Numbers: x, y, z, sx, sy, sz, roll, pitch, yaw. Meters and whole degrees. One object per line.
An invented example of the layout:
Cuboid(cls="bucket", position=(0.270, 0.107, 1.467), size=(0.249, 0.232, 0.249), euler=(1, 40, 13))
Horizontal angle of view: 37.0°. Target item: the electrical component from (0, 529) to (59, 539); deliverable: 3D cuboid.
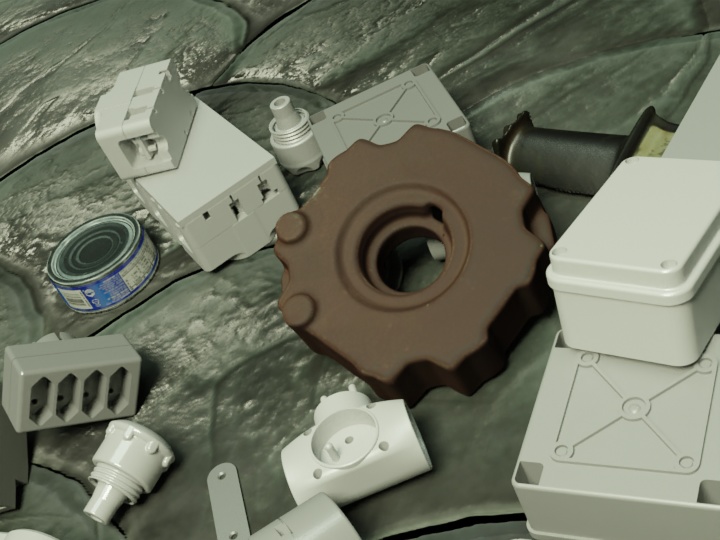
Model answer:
Cuboid(cls="electrical component", position=(-0.237, 0.196, 0.641), size=(0.138, 0.052, 0.073), euler=(-2, 44, 26))

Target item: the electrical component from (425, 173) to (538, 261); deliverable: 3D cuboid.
Cuboid(cls="electrical component", position=(0.085, -0.048, 0.748), size=(0.077, 0.044, 0.079), euler=(-14, 40, 15))

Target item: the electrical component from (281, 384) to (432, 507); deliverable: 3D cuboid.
Cuboid(cls="electrical component", position=(-0.006, 0.098, 0.633), size=(0.077, 0.044, 0.079), euler=(-23, 39, 3))

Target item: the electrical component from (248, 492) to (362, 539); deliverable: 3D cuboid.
Cuboid(cls="electrical component", position=(-0.025, 0.152, 0.576), size=(0.047, 0.055, 0.055), euler=(-34, 40, -15))

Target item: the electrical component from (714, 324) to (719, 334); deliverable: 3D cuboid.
Cuboid(cls="electrical component", position=(0.189, 0.020, 0.616), size=(0.055, 0.045, 0.045), euler=(3, 47, 31))

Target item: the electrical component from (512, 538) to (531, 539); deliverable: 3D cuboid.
Cuboid(cls="electrical component", position=(0.075, 0.166, 0.509), size=(0.089, 0.050, 0.055), euler=(-16, 40, 12))

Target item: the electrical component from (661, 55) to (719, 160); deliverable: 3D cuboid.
Cuboid(cls="electrical component", position=(0.246, -0.065, 0.666), size=(0.089, 0.061, 0.150), euler=(11, 51, 36))

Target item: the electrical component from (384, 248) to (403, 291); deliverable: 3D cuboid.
Cuboid(cls="electrical component", position=(0.000, 0.000, 0.745), size=(0.046, 0.040, 0.040), euler=(3, 46, 38))

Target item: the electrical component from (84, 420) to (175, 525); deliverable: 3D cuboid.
Cuboid(cls="electrical component", position=(-0.150, 0.129, 0.678), size=(0.048, 0.048, 0.062), euler=(9, 57, 35))

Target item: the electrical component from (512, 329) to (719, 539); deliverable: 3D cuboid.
Cuboid(cls="electrical component", position=(0.146, 0.088, 0.554), size=(0.109, 0.056, 0.108), euler=(1, 46, 29))

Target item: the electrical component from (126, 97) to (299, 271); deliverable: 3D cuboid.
Cuboid(cls="electrical component", position=(-0.126, -0.070, 0.871), size=(0.089, 0.061, 0.150), euler=(-36, 40, -12))

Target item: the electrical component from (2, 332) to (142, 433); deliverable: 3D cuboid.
Cuboid(cls="electrical component", position=(-0.205, 0.068, 0.742), size=(0.083, 0.047, 0.076), euler=(-5, 28, -33))

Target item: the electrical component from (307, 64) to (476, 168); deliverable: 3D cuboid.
Cuboid(cls="electrical component", position=(0.027, -0.093, 0.820), size=(0.109, 0.056, 0.108), euler=(-25, 39, 1))

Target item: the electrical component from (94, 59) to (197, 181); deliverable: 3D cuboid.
Cuboid(cls="electrical component", position=(-0.174, -0.120, 0.861), size=(0.056, 0.050, 0.089), euler=(-11, 42, 16))

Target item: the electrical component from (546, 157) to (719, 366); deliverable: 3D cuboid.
Cuboid(cls="electrical component", position=(0.158, -0.009, 0.575), size=(0.078, 0.057, 0.113), euler=(8, 39, 37))

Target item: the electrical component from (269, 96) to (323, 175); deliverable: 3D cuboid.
Cuboid(cls="electrical component", position=(-0.054, -0.112, 0.879), size=(0.043, 0.062, 0.043), euler=(-15, 40, 13))
